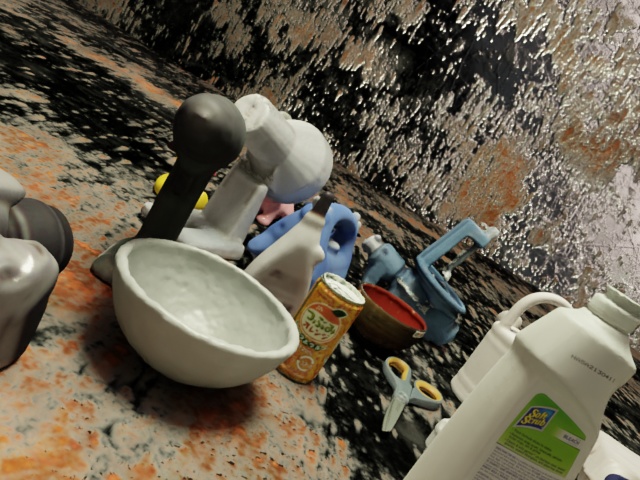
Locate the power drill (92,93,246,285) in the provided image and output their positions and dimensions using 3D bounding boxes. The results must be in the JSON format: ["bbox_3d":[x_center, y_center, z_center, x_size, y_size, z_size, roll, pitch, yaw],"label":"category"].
[{"bbox_3d":[-0.137,-0.049,0.562,0.076,0.208,0.229,30,13,-10],"label":"power drill"}]

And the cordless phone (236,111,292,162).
[{"bbox_3d":[-0.088,-0.158,1.136,0.094,0.185,0.148,37,13,20],"label":"cordless phone"}]

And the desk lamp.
[{"bbox_3d":[-0.096,-0.084,0.776,0.117,0.213,0.204,38,14,25],"label":"desk lamp"}]

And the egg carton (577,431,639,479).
[{"bbox_3d":[0.391,0.317,0.757,0.107,0.069,0.150,35,13,10],"label":"egg carton"}]

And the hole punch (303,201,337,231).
[{"bbox_3d":[0.006,-0.014,1.033,0.108,0.091,0.101,35,13,12],"label":"hole punch"}]

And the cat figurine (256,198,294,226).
[{"bbox_3d":[-0.077,-0.086,1.046,0.067,0.117,0.128,39,14,28],"label":"cat figurine"}]

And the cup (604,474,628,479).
[{"bbox_3d":[0.286,0.292,0.545,0.091,0.095,0.118,40,15,32],"label":"cup"}]

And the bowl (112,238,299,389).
[{"bbox_3d":[-0.105,0.072,0.486,0.167,0.074,0.167,31,13,-7],"label":"bowl"}]

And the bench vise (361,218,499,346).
[{"bbox_3d":[0.178,0.042,0.937,0.208,0.219,0.121,29,13,-14],"label":"bench vise"}]

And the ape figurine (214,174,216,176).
[{"bbox_3d":[-0.220,-0.184,1.130,0.076,0.092,0.077,24,15,-33],"label":"ape figurine"}]

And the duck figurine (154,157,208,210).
[{"bbox_3d":[-0.194,-0.091,0.860,0.078,0.086,0.104,17,20,-50],"label":"duck figurine"}]

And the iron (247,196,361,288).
[{"bbox_3d":[0.008,0.003,0.860,0.118,0.141,0.259,37,13,20],"label":"iron"}]

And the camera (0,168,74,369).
[{"bbox_3d":[-0.227,0.004,0.395,0.143,0.100,0.137,36,13,15],"label":"camera"}]

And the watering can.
[{"bbox_3d":[0.277,0.155,0.810,0.101,0.194,0.172,26,14,-25],"label":"watering can"}]

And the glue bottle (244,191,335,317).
[{"bbox_3d":[-0.032,0.022,0.626,0.078,0.173,0.037,27,14,-21],"label":"glue bottle"}]
